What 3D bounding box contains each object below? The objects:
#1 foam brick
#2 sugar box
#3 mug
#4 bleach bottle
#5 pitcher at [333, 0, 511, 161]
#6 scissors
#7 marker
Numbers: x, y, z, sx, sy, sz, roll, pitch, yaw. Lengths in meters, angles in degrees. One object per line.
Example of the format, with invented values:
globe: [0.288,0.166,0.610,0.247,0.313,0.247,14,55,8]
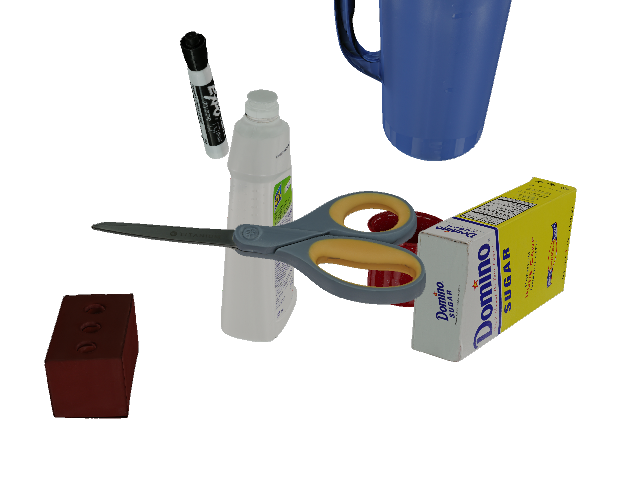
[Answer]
foam brick: [-0.158,0.080,0.748,0.053,0.051,0.078,-1,32,-3]
sugar box: [0.134,0.018,0.802,0.048,0.093,0.175,15,24,32]
mug: [0.107,0.022,1.189,0.117,0.081,0.093,6,25,3]
bleach bottle: [-0.057,-0.028,1.033,0.068,0.251,0.102,10,33,9]
pitcher: [0.108,-0.196,1.055,0.144,0.243,0.149,-37,59,-26]
scissors: [-0.028,-0.011,0.652,0.202,0.016,0.096,16,45,14]
marker: [-0.088,-0.110,0.814,0.020,0.020,0.121,0,-39,6]
